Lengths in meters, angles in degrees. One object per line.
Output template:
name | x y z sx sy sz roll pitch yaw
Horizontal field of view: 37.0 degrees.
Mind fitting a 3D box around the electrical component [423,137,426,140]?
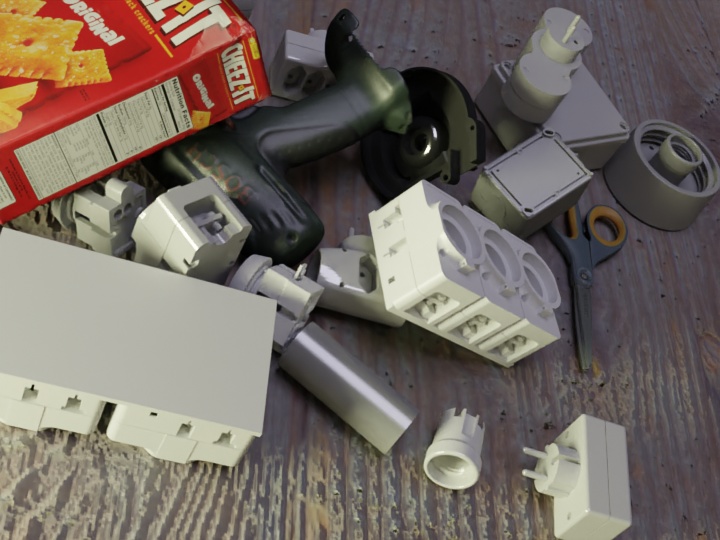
electrical component | 0.057 -0.152 0.977 0.055 0.066 0.048 27 44 22

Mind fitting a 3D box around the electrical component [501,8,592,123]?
electrical component | 0.180 -0.201 0.985 0.052 0.073 0.138 31 47 -1

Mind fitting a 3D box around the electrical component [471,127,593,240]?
electrical component | 0.154 -0.075 0.947 0.096 0.061 0.061 -32 72 -22

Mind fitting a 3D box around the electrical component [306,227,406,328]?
electrical component | 0.000 0.000 0.837 0.077 0.043 0.079 16 51 -15

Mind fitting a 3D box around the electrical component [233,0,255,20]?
electrical component | -0.133 -0.247 0.942 0.051 0.080 0.080 -14 62 -40

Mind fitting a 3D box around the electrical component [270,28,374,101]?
electrical component | -0.034 -0.189 0.966 0.083 0.047 0.075 12 50 -18

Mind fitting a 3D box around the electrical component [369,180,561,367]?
electrical component | 0.085 0.004 0.825 0.150 0.062 0.089 27 42 -41

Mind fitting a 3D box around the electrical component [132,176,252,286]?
electrical component | -0.123 -0.018 0.759 0.050 0.089 0.055 -27 70 -39

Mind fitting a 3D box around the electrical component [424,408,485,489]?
electrical component | 0.070 0.128 0.776 0.040 0.040 0.046 27 42 -5

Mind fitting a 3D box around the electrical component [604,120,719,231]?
electrical component | 0.302 -0.099 1.053 0.108 0.060 0.108 14 50 -17

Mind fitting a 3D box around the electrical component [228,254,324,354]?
electrical component | -0.064 0.020 0.783 0.055 0.066 0.048 30 12 9

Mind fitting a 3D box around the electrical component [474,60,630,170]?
electrical component | 0.185 -0.148 1.037 0.109 0.056 0.108 -12 61 -33

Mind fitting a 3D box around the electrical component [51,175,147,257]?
electrical component | -0.186 -0.043 0.769 0.055 0.066 0.048 27 44 22

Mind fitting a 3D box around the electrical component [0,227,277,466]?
electrical component | -0.157 0.055 0.705 0.186 0.060 0.105 16 49 -15

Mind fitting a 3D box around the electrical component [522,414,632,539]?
electrical component | 0.154 0.150 0.793 0.076 0.047 0.083 18 49 -13
